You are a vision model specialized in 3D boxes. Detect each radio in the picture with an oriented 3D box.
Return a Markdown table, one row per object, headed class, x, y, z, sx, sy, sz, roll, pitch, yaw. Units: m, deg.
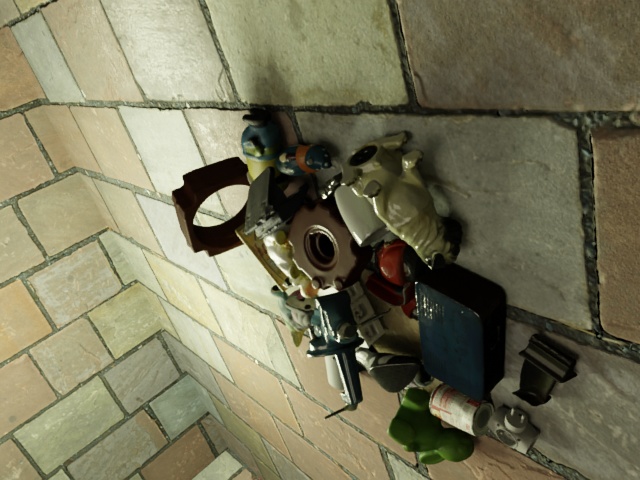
| class | x | y | z | sx | sy | sz | roll | pitch | yaw |
| --- | --- | --- | --- | --- | --- | --- | --- | --- | --- |
| radio | 0.236 | 0.155 | 0.898 | 0.131 | 0.073 | 0.229 | 25 | 141 | 41 |

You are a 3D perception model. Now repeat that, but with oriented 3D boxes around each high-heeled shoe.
| class | x | y | z | sx | sy | sz | roll | pitch | yaw |
| --- | --- | --- | --- | --- | --- | --- | --- | --- | --- |
| high-heeled shoe | 0.136 | 0.240 | 1.130 | 0.086 | 0.145 | 0.249 | 43 | 137 | -18 |

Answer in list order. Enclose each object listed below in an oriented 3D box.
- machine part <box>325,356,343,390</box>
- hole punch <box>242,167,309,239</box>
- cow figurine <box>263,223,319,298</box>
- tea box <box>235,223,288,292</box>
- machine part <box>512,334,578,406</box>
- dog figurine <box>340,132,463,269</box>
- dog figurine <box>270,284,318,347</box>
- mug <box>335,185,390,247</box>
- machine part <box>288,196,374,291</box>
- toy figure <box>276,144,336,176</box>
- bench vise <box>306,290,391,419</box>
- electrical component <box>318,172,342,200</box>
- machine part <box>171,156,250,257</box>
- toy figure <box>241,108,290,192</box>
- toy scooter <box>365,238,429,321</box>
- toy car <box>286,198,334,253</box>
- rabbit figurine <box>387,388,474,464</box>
| class | x | y | z | sx | sy | sz | roll | pitch | yaw |
| --- | --- | --- | --- | --- | --- | --- | --- | --- | --- |
| machine part | 0.051 | 0.287 | 1.311 | 0.079 | 0.079 | 0.242 | 31 | 142 | 37 |
| hole punch | -0.086 | -0.062 | 1.032 | 0.092 | 0.116 | 0.142 | 19 | 154 | -28 |
| cow figurine | -0.064 | 0.045 | 1.122 | 0.098 | 0.068 | 0.167 | 3 | 120 | 54 |
| tea box | -0.099 | 0.018 | 1.191 | 0.169 | 0.098 | 0.068 | 55 | 175 | -11 |
| machine part | 0.342 | 0.207 | 0.828 | 0.084 | 0.039 | 0.138 | 31 | 142 | 28 |
| dog figurine | 0.128 | -0.053 | 0.831 | 0.190 | 0.121 | 0.172 | 53 | -170 | -33 |
| dog figurine | -0.029 | 0.184 | 1.300 | 0.192 | 0.108 | 0.219 | 29 | 147 | 34 |
| mug | 0.080 | -0.060 | 0.907 | 0.107 | 0.081 | 0.109 | 54 | 128 | 14 |
| machine part | 0.015 | 0.009 | 1.007 | 0.180 | 0.056 | 0.179 | 18 | 118 | 38 |
| toy figure | -0.028 | -0.148 | 0.986 | 0.155 | 0.064 | 0.057 | 4 | 114 | 57 |
| bench vise | 0.045 | 0.219 | 1.049 | 0.224 | 0.129 | 0.240 | -14 | 89 | 65 |
| electrical component | 0.027 | -0.098 | 0.954 | 0.021 | 0.063 | 0.094 | 53 | 153 | 3 |
| machine part | -0.217 | -0.074 | 1.199 | 0.087 | 0.201 | 0.200 | 49 | 154 | 37 |
| toy figure | -0.110 | -0.168 | 1.072 | 0.089 | 0.082 | 0.179 | 34 | 142 | 33 |
| toy scooter | 0.132 | 0.062 | 0.950 | 0.135 | 0.075 | 0.183 | 20 | 139 | 38 |
| toy car | -0.002 | -0.003 | 1.109 | 0.202 | 0.053 | 0.089 | 49 | 147 | 17 |
| rabbit figurine | 0.236 | 0.421 | 1.138 | 0.170 | 0.121 | 0.158 | 23 | 145 | 21 |
